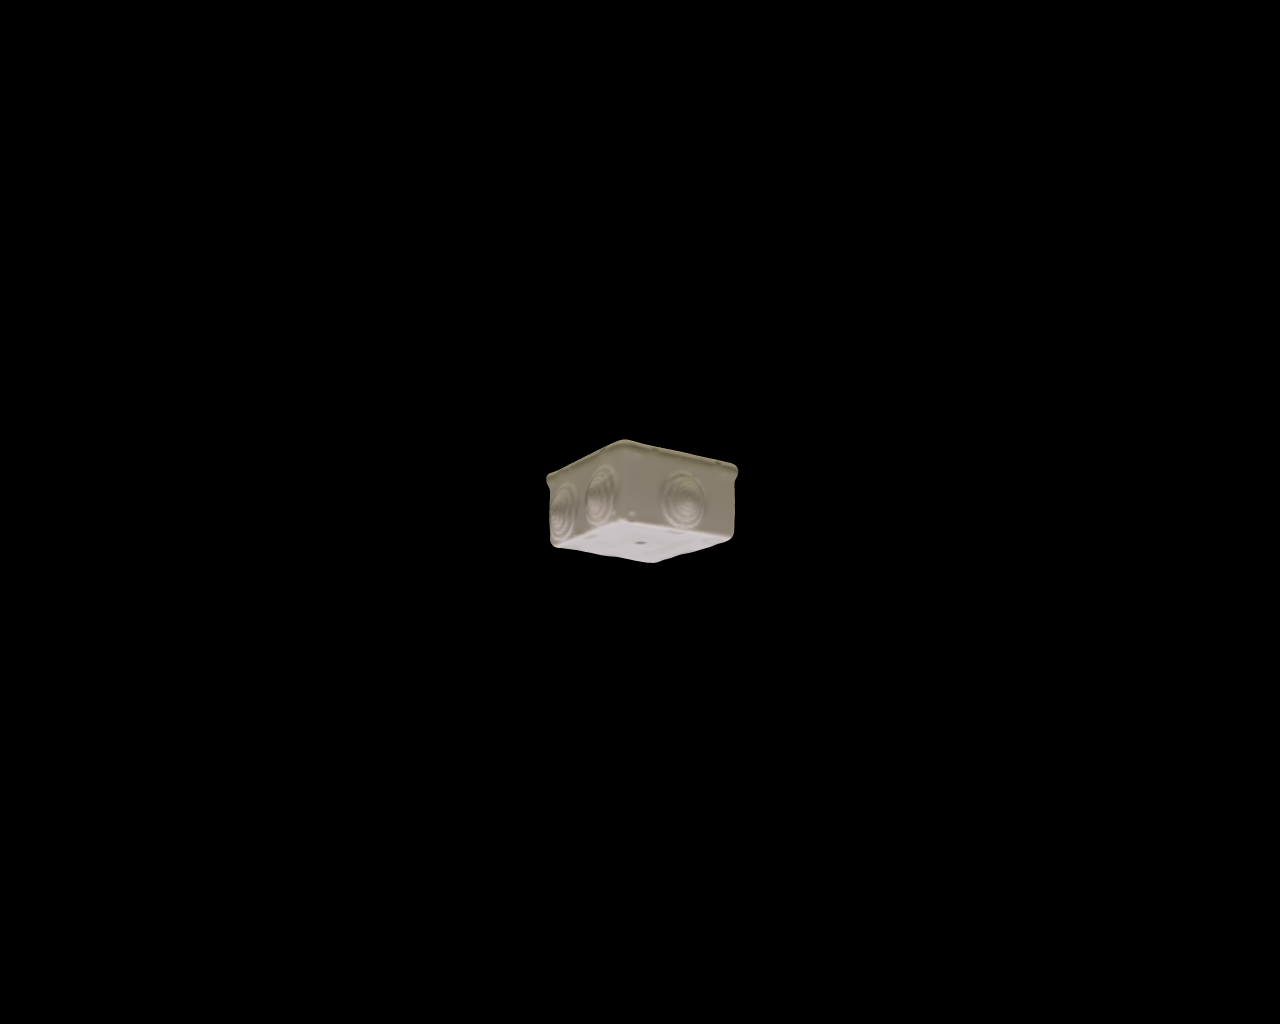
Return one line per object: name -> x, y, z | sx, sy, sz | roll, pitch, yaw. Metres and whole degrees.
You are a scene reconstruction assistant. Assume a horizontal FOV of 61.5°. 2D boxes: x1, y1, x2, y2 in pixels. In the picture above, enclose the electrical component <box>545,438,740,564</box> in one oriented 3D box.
electrical component -> 0.001, -0.003, 0.650 | 0.100, 0.048, 0.099 | 11, -19, -34
